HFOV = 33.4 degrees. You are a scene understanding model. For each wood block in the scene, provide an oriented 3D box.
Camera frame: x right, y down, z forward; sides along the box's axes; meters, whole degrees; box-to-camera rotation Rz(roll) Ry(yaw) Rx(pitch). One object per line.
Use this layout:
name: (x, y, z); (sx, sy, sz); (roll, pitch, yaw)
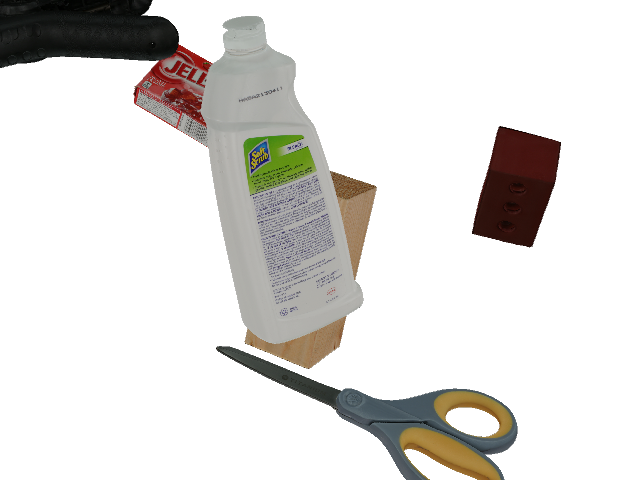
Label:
wood block: (-0.012, 0.028, 1.233); (0.090, 0.206, 0.090); (20, 20, 20)

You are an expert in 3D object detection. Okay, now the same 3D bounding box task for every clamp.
clamp: (-0.171, -0.130, 0.641); (0.171, 0.039, 0.120); (-3, 22, -6)

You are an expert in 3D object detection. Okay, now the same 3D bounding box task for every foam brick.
foam brick: (0.158, -0.043, 0.864); (0.053, 0.051, 0.078); (14, -41, 7)

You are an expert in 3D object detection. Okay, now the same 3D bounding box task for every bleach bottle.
bleach bottle: (-0.032, -0.049, 0.817); (0.102, 0.251, 0.068); (-24, 32, -26)

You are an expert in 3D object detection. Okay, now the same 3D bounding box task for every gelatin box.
gelatin box: (-0.121, -0.139, 1.013); (0.089, 0.073, 0.030); (31, -37, 2)

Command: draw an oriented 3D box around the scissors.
scissors: (0.038, 0.098, 0.675); (0.202, 0.016, 0.096); (33, 45, 27)
